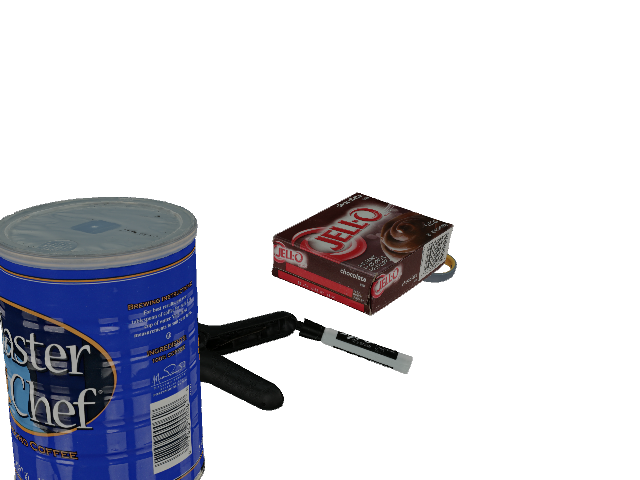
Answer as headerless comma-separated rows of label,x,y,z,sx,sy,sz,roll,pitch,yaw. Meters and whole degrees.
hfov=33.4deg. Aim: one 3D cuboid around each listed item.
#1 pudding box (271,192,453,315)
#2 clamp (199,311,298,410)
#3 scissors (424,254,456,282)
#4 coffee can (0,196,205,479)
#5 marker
pudding box,0.032,0.007,0.793,0.090,0.039,0.113,21,29,30
clamp,-0.101,0.093,0.936,0.171,0.039,0.120,10,28,10
scissors,0.082,0.031,1.268,0.201,0.016,0.096,-10,41,-42
coffee can,-0.113,0.058,0.557,0.103,0.140,0.103,0,18,0
marker,0.033,0.105,1.071,0.121,0.020,0.020,20,1,3
